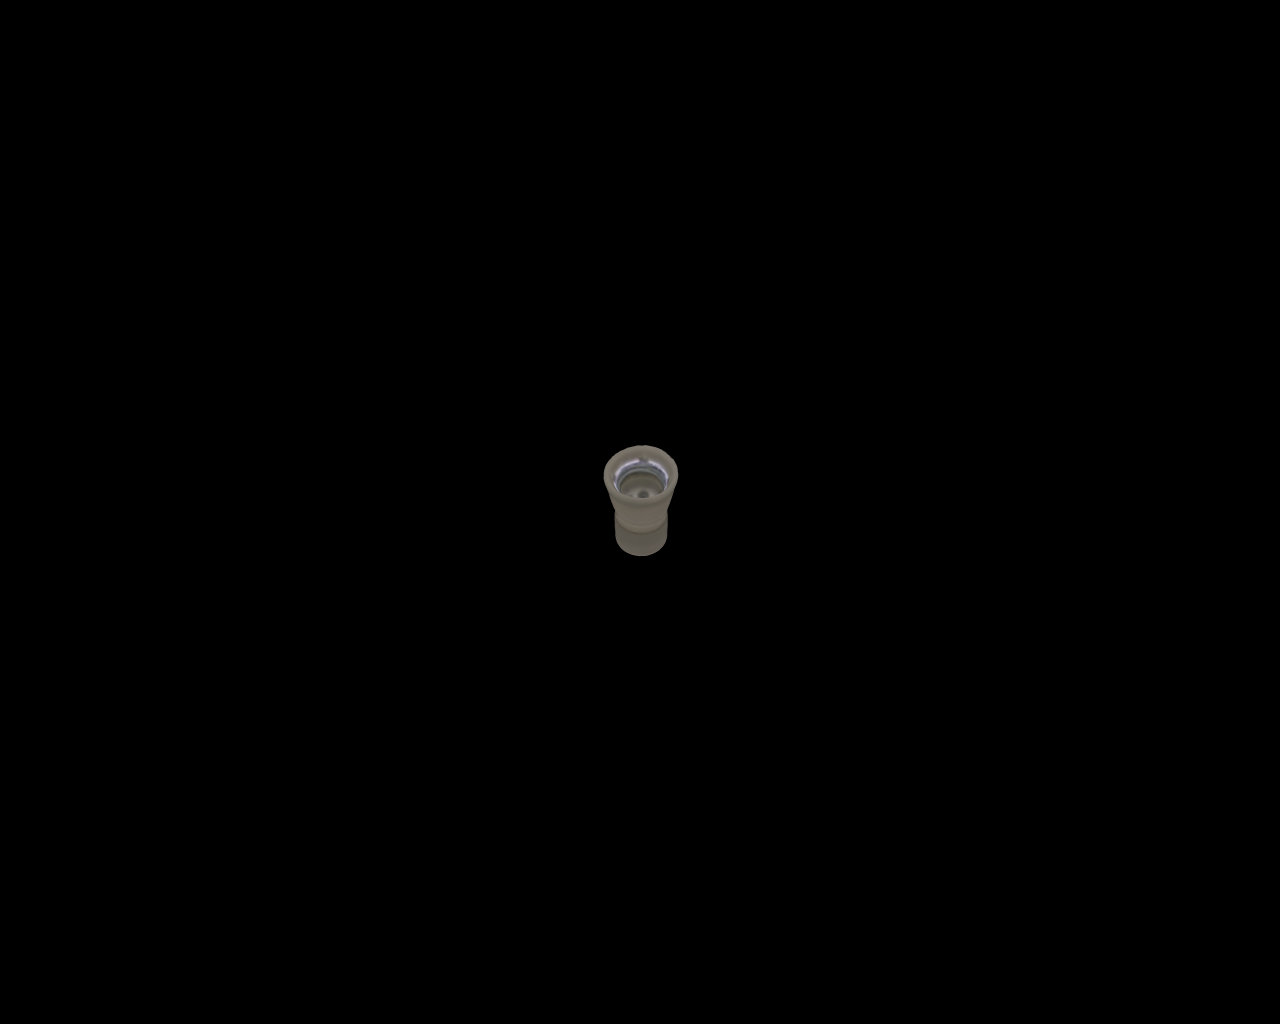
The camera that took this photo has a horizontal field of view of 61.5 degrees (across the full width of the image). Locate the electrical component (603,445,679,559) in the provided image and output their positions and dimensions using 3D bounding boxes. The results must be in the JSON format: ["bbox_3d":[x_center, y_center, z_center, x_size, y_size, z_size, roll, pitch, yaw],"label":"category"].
[{"bbox_3d":[0.001,-0.003,0.650,0.044,0.044,0.065,0,-41,0],"label":"electrical component"}]
